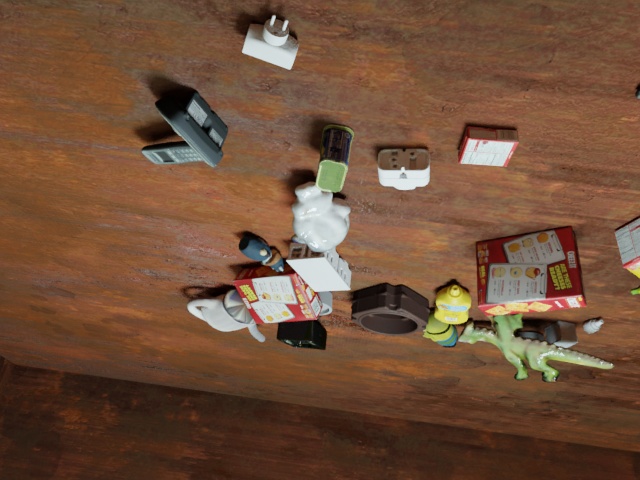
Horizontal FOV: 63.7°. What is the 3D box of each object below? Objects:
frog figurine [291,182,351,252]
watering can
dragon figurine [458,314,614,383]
[{"bbox_3d":[0.003,-0.055,1.101,0.138,0.125,0.155,-19,145,-19],"label":"frog figurine"},{"bbox_3d":[-0.267,0.256,1.711,0.344,0.106,0.222,30,143,-33],"label":"watering can"},{"bbox_3d":[0.595,0.287,1.498,0.407,0.125,0.240,-16,120,46],"label":"dragon figurine"}]
